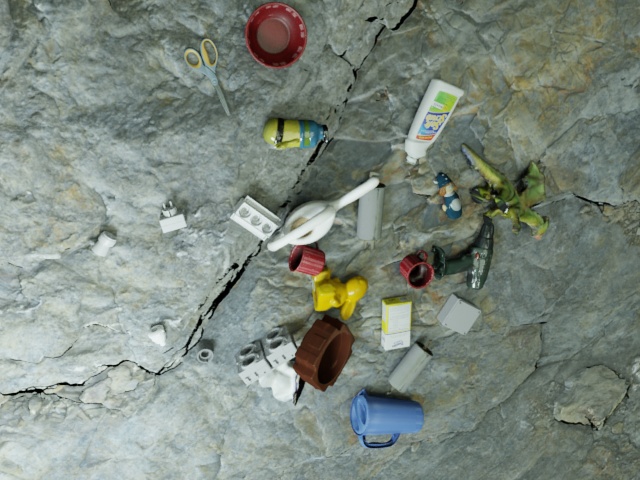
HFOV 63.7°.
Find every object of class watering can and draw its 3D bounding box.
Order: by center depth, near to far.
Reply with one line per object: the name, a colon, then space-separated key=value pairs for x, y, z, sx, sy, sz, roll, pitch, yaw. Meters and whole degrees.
watering can: x=0.004 y=-0.072 z=1.437 sx=0.348 sy=0.103 sz=0.225 roll=-32 pitch=7 yaw=-3

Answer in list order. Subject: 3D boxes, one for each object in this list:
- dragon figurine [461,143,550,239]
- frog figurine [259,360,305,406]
dragon figurine: x=0.622 y=-0.169 z=1.658 sx=0.245 sy=0.407 sz=0.122 roll=-31 pitch=10 yaw=-23
frog figurine: x=-0.131 y=0.446 z=1.658 sx=0.160 sy=0.135 sz=0.124 roll=10 pitch=20 yaw=19
